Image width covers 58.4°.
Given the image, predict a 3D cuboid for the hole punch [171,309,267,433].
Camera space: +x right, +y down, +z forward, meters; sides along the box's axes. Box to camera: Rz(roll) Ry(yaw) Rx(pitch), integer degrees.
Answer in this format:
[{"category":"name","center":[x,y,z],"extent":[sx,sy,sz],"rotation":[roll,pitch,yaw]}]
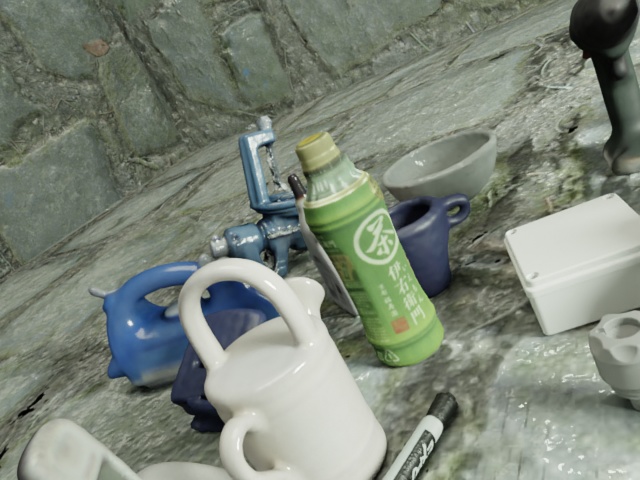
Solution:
[{"category":"hole punch","center":[-0.094,0.131,0.578],"extent":[0.108,0.091,0.101],"rotation":[-14,23,35]}]

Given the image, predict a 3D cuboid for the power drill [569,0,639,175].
[{"category":"power drill","center":[0.338,-0.187,0.647],"extent":[0.075,0.209,0.230],"rotation":[-19,21,23]}]

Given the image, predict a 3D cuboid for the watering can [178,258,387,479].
[{"category":"watering can","center":[-0.034,0.095,0.431],"extent":[0.101,0.194,0.172],"rotation":[-25,19,5]}]

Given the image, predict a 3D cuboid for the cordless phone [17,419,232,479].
[{"category":"cordless phone","center":[-0.103,0.164,0.357],"extent":[0.094,0.185,0.147],"rotation":[-29,19,-5]}]

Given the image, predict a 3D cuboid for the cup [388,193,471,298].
[{"category":"cup","center":[0.115,0.008,0.612],"extent":[0.117,0.095,0.091],"rotation":[-25,19,7]}]

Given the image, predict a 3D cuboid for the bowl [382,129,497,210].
[{"category":"bowl","center":[0.176,-0.087,0.809],"extent":[0.167,0.075,0.167],"rotation":[-24,19,9]}]

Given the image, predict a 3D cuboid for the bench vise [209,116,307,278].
[{"category":"bench vise","center":[-0.078,-0.058,0.850],"extent":[0.121,0.220,0.208],"rotation":[-5,29,47]}]

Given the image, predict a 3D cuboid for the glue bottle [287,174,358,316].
[{"category":"glue bottle","center":[0.006,0.002,0.651],"extent":[0.037,0.173,0.078],"rotation":[-31,19,-12]}]

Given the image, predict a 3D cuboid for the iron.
[{"category":"iron","center":[-0.165,0.083,0.720],"extent":[0.258,0.142,0.118],"rotation":[-21,20,17]}]
